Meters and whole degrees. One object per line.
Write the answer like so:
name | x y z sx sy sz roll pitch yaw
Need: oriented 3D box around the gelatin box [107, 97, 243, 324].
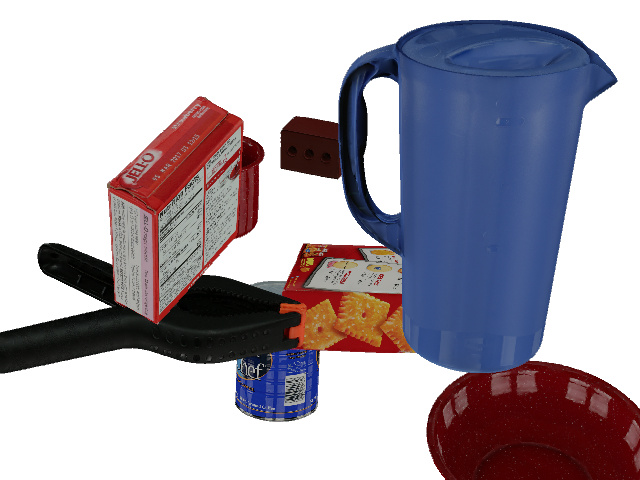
gelatin box | -0.070 -0.014 0.518 0.030 0.089 0.073 27 52 15

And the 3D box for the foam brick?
foam brick | -0.005 -0.114 1.301 0.078 0.053 0.051 11 31 17

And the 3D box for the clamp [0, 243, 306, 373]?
clamp | -0.116 0.045 0.736 0.210 0.036 0.164 2 24 -8

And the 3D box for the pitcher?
pitcher | 0.106 -0.031 0.774 0.144 0.243 0.149 -19 33 -34

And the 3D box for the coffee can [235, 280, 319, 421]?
coffee can | -0.050 0.131 1.280 0.103 0.140 0.103 3 18 -1

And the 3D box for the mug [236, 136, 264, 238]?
mug | -0.114 -0.050 1.064 0.117 0.081 0.093 -13 34 -25

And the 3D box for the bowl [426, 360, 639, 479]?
bowl | 0.156 0.159 0.765 0.162 0.055 0.162 -1 36 0

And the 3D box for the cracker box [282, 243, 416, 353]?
cracker box | 0.076 0.060 1.092 0.214 0.072 0.164 2 16 6
